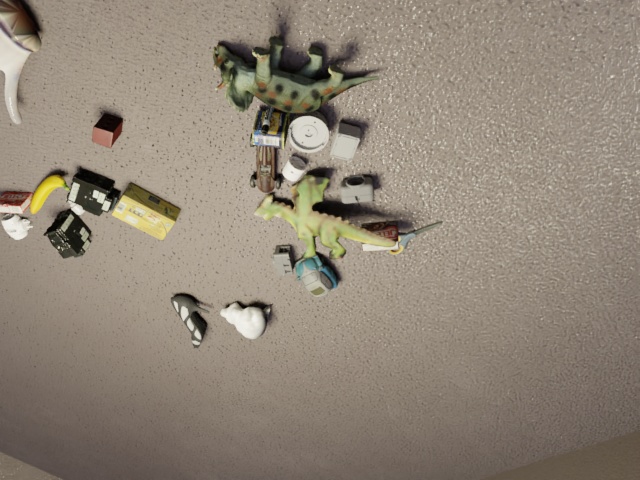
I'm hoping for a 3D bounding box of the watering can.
[{"bbox_3d":[-0.772,-0.457,1.242,0.223,0.106,0.340,-16,126,15],"label":"watering can"}]

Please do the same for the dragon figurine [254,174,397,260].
[{"bbox_3d":[0.005,-0.075,1.488,0.409,0.125,0.238,-3,123,20],"label":"dragon figurine"}]

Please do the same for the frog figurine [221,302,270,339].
[{"bbox_3d":[-0.267,0.278,1.803,0.159,0.125,0.135,13,149,-22],"label":"frog figurine"}]
